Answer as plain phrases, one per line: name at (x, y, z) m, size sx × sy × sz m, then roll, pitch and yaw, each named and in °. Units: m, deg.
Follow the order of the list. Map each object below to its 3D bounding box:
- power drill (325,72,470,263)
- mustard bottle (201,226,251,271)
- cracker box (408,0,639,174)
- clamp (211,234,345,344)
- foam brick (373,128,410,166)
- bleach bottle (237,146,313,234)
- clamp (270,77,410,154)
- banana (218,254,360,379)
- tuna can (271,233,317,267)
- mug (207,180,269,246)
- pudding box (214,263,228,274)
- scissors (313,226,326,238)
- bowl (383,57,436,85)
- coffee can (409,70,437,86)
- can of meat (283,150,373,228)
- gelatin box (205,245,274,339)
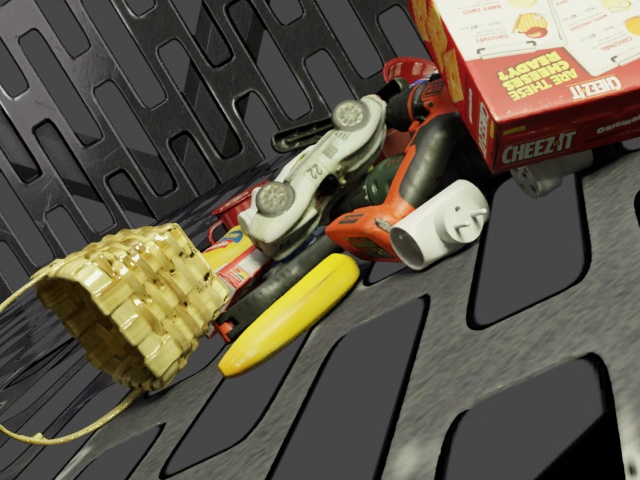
power drill at (0.079, -0.071, 0.992) m, size 0.187 × 0.057 × 0.185 m, roll -61°, pitch 19°, yaw -11°
mustard bottle at (-0.126, 0.031, 1.360) m, size 0.191 × 0.058 × 0.096 m, roll -37°, pitch 12°, yaw -37°
cracker box at (0.182, -0.166, 0.888) m, size 0.164 × 0.072 × 0.214 m, roll -15°, pitch 52°, yaw -6°
clamp at (-0.030, 0.037, 1.053) m, size 0.171 × 0.039 × 0.120 m, roll -41°, pitch -4°, yaw -25°
foam brick at (0.092, -0.091, 1.253) m, size 0.053 × 0.078 × 0.051 m, roll -35°, pitch 11°, yaw -24°
bleach bottle at (-0.002, -0.082, 1.389) m, size 0.250 × 0.102 × 0.068 m, roll -30°, pitch -18°, yaw -23°
clamp at (0.036, -0.136, 1.228) m, size 0.165 × 0.036 × 0.210 m, roll -21°, pitch -2°, yaw 11°
banana at (-0.014, 0.058, 0.928) m, size 0.070 × 0.037 × 0.197 m, roll -47°, pitch -5°, yaw 39°
tuna can at (-0.036, 0.026, 1.169) m, size 0.086 × 0.034 × 0.086 m, roll -30°, pitch 9°, yaw 5°
mug at (-0.100, -0.019, 1.471) m, size 0.117 × 0.081 × 0.093 m, roll -34°, pitch 9°, yaw -20°
pudding box at (-0.139, 0.073, 1.205) m, size 0.089 × 0.039 × 0.114 m, roll -37°, pitch 1°, yaw -27°
scissors at (-0.008, 0.002, 1.266) m, size 0.096 × 0.016 × 0.201 m, roll -27°, pitch 9°, yaw 15°
bowl at (0.149, -0.176, 1.416) m, size 0.161 × 0.162 × 0.055 m, roll -43°, pitch -19°, yaw -53°
coffee can at (0.174, -0.166, 1.290) m, size 0.140 × 0.103 × 0.103 m, roll -31°, pitch 8°, yaw -21°
can of meat at (0.000, -0.058, 1.196) m, size 0.083 × 0.057 × 0.102 m, roll -17°, pitch -32°, yaw -57°
gelatin box at (-0.089, 0.053, 1.107) m, size 0.073 × 0.030 × 0.089 m, roll -40°, pitch -15°, yaw -49°
